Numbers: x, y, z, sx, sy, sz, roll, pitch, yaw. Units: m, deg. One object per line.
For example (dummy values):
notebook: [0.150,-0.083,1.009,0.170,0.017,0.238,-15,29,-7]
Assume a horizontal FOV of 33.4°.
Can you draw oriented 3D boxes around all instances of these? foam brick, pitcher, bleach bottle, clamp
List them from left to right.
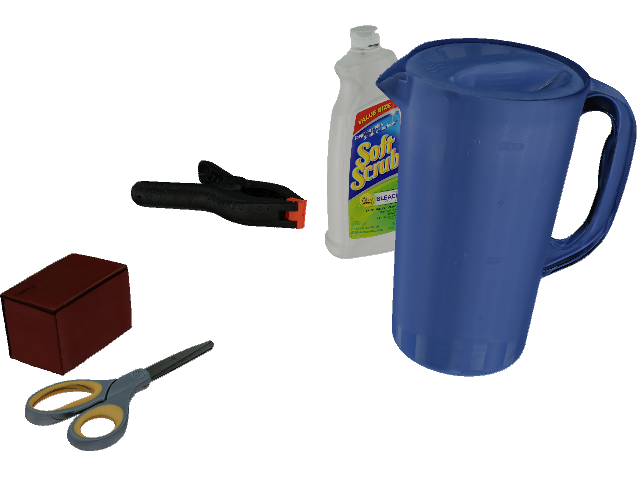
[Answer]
foam brick: [-0.178,0.050,0.756,0.053,0.051,0.078,12,29,28]
clamp: [-0.096,-0.041,1.034,0.172,0.039,0.120,16,30,37]
bleach bottle: [0.048,-0.109,1.180,0.102,0.251,0.068,-10,25,-11]
pitcher: [0.128,-0.021,0.807,0.144,0.243,0.149,-19,36,-36]

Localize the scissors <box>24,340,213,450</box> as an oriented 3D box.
scissors: [-0.159,0.137,0.948,0.201,0.016,0.096,-11,35,-34]
